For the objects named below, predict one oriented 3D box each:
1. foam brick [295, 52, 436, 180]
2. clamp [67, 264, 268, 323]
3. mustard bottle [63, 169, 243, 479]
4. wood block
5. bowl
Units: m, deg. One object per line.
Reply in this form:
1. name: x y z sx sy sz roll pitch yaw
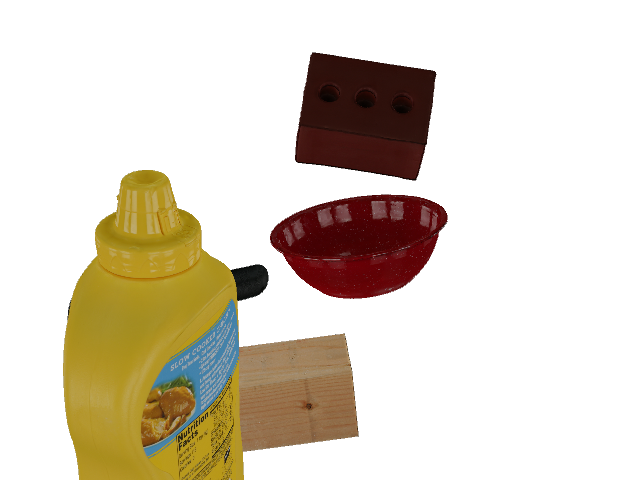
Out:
1. foam brick: 0.027 -0.075 0.650 0.078 0.053 0.051 8 -21 3
2. clamp: -0.133 0.035 0.779 0.120 0.039 0.171 28 38 27
3. mustard bottle: -0.068 0.061 0.447 0.058 0.192 0.096 14 30 21
4. wood block: -0.067 0.176 1.206 0.206 0.091 0.090 -7 23 -1
5. bowl: 0.038 0.010 0.969 0.162 0.055 0.162 -8 20 3
